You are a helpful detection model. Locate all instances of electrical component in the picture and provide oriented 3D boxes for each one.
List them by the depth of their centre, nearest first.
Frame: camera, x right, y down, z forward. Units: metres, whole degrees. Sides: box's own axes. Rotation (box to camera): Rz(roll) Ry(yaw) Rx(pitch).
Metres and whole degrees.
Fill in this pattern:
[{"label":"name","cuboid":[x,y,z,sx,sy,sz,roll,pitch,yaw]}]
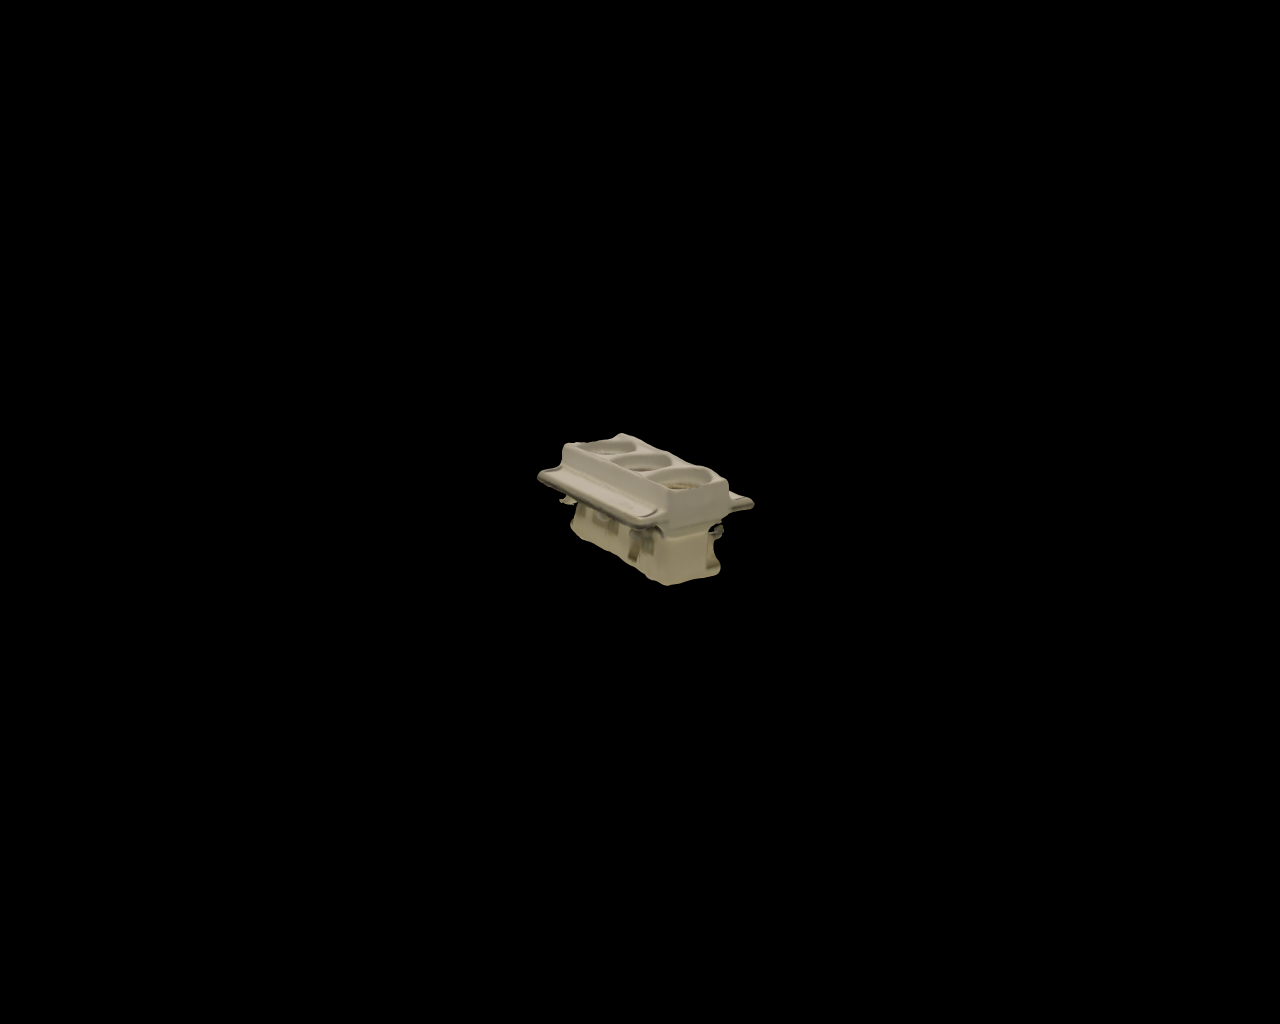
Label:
[{"label":"electrical component","cuboid":[0.001,-0.003,0.650,0.079,0.063,0.121,-11,21,-30]}]
